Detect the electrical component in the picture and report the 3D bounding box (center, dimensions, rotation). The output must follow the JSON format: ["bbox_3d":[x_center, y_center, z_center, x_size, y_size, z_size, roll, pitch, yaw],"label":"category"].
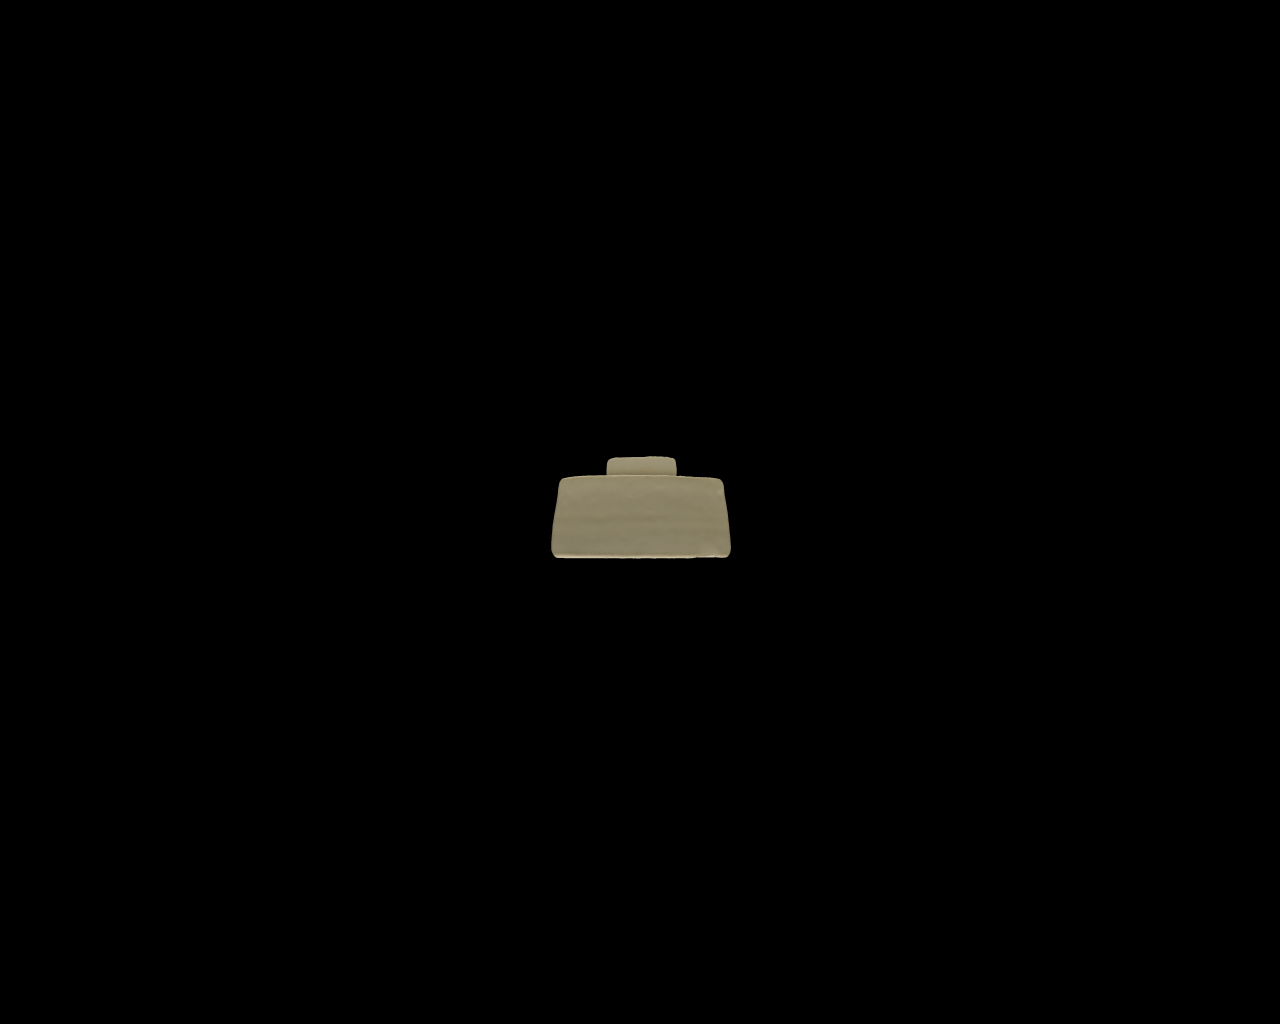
[{"bbox_3d":[0.001,-0.003,0.650,0.108,0.060,0.108,0,-2,0],"label":"electrical component"}]
